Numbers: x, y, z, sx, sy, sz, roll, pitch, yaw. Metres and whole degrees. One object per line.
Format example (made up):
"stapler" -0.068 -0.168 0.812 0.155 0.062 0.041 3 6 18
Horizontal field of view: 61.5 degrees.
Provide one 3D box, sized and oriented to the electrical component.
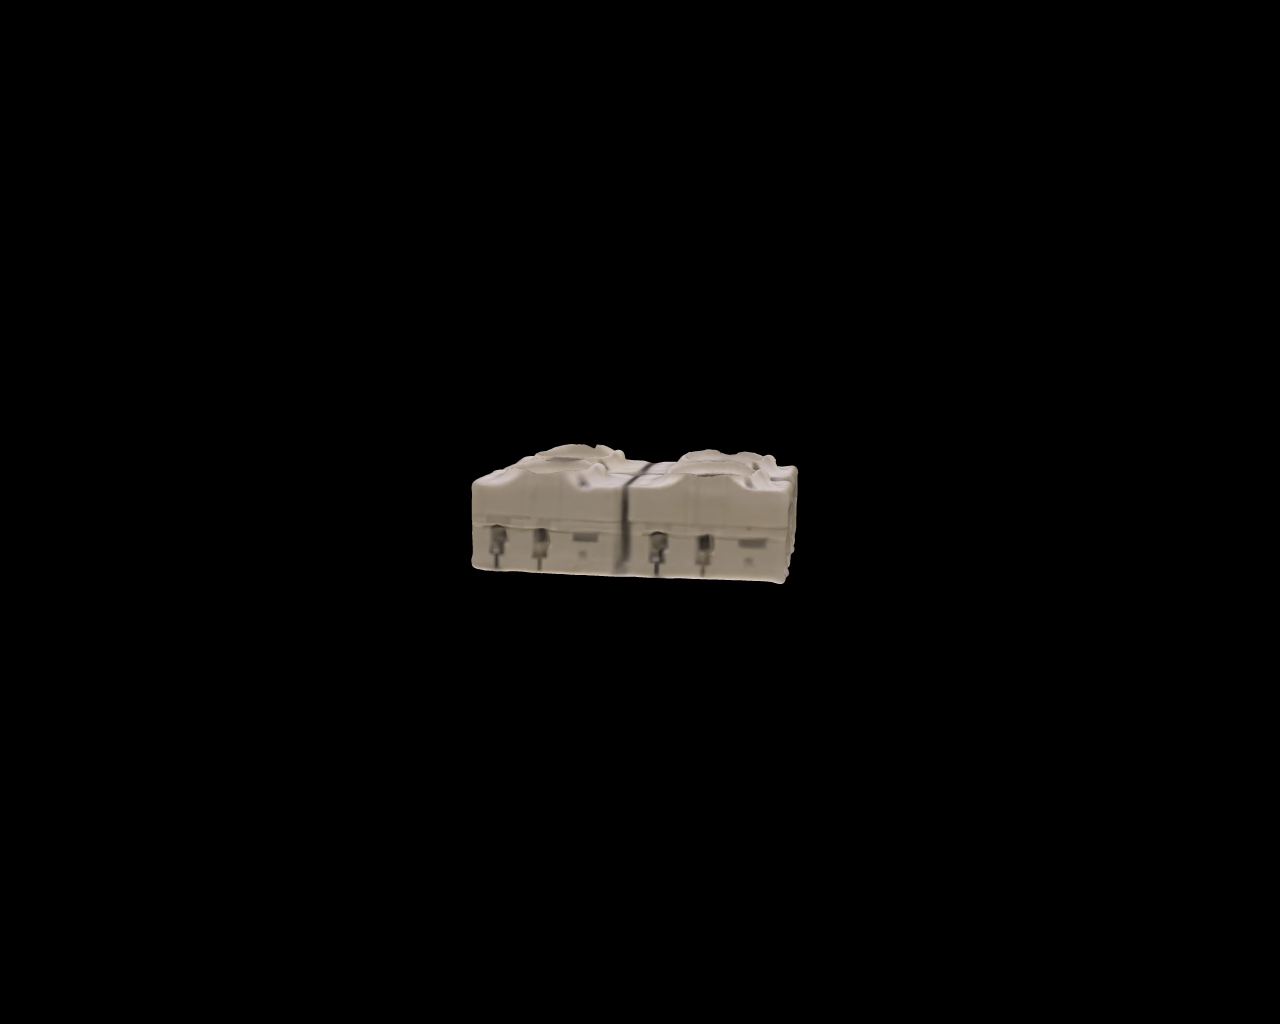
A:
"electrical component" 0.001 -0.003 0.650 0.186 0.060 0.105 2 12 12
